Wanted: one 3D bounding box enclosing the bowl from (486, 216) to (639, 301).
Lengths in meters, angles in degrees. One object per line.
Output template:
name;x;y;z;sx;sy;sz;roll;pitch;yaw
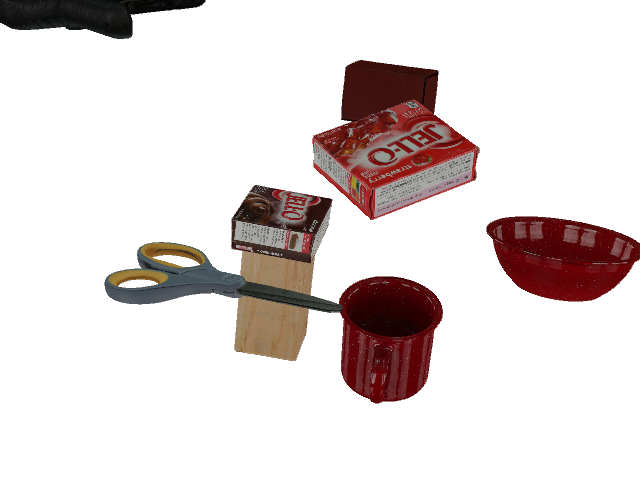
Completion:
bowl;0.249;0.022;1.107;0.162;0.055;0.162;5;17;-2

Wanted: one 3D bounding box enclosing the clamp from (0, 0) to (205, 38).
clamp;-0.174;-0.183;0.816;0.172;0.039;0.120;13;24;30

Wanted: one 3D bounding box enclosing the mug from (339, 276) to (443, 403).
mug;0.059;0.099;0.963;0.093;0.081;0.117;6;34;5

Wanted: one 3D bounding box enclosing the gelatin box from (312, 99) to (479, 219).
gelatin box;0.050;-0.057;0.720;0.089;0.030;0.073;-22;43;-23

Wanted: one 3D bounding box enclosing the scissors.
scissors;-0.087;0.040;0.815;0.096;0.016;0.202;-26;32;-37

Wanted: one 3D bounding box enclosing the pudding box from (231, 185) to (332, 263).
pudding box;-0.041;-0.019;1.139;0.090;0.039;0.113;10;25;6

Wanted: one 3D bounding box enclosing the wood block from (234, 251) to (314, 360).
wood block;-0.059;0.047;1.459;0.090;0.206;0.090;9;22;5

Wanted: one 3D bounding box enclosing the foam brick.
foam brick;0.063;-0.133;0.980;0.078;0.051;0.053;11;18;17
